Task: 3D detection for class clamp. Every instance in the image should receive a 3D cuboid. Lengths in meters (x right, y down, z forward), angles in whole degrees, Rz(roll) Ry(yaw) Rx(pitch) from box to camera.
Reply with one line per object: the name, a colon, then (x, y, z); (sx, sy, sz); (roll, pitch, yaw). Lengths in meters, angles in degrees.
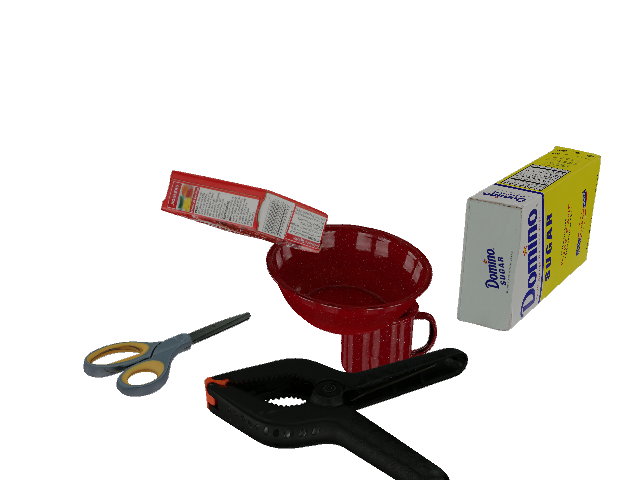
clamp: (0.015, 0.125, 0.840); (0.210, 0.036, 0.164); (8, 30, 17)

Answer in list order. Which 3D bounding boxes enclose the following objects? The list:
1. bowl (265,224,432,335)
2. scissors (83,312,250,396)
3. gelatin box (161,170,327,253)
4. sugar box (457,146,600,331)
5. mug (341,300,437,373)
bowl: (0.026, 0.045, 1.044); (0.162, 0.055, 0.162); (3, 29, -2)
scissors: (-0.144, 0.118, 1.113); (0.201, 0.016, 0.096); (-11, 31, -27)
gelatin box: (-0.047, -0.017, 0.690); (0.073, 0.030, 0.089); (14, -3, 28)
sugar box: (0.158, -0.006, 0.790); (0.048, 0.093, 0.175); (12, 23, 26)
mug: (0.077, 0.110, 1.236); (0.117, 0.081, 0.093); (-2, 22, -8)
